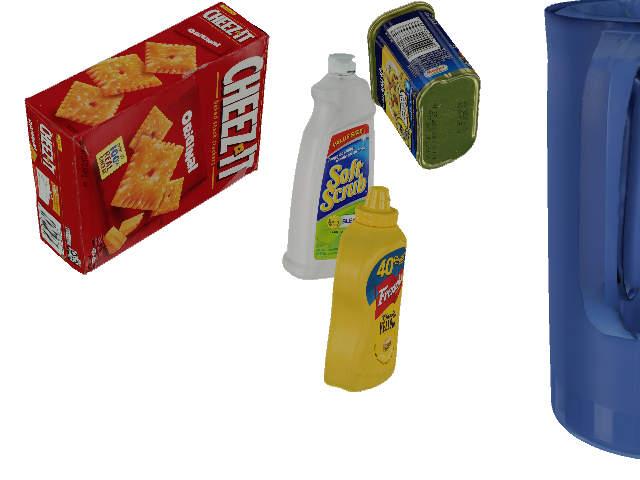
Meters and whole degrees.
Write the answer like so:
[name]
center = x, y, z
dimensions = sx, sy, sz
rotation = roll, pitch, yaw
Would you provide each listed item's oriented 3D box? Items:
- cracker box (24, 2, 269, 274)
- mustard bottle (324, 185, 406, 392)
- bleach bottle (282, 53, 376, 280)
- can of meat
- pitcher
[cracker box]
center = -0.144, -0.088, 0.925
dimensions = 0.072, 0.164, 0.213
rotation = 38, 53, 25
[mustard bottle]
center = 0.047, 0.042, 1.024
dimensions = 0.058, 0.192, 0.096
rotation = 14, 18, 30
[bleach bottle]
center = 0.012, -0.085, 1.215
dimensions = 0.102, 0.251, 0.068
rotation = -7, 21, -25
[can of meat]
center = 0.081, -0.118, 0.826
dimensions = 0.057, 0.084, 0.102
rotation = -21, -35, -10
[pitcher]
center = 0.178, -0.007, 0.569
dimensions = 0.149, 0.243, 0.145
rotation = -5, 18, -12
